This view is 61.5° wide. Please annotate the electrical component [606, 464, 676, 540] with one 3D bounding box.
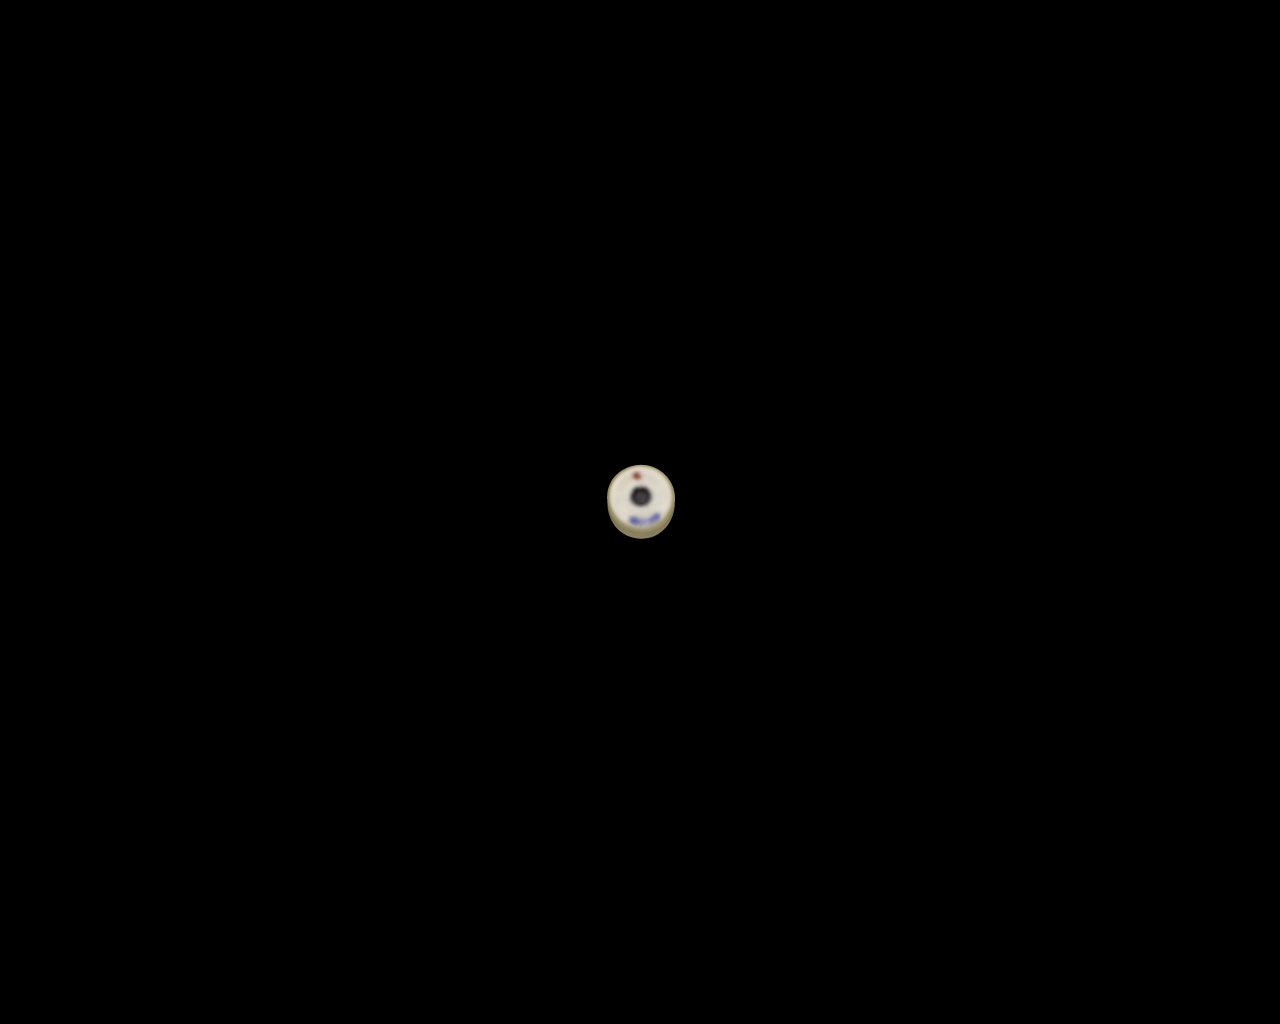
[{"bbox_3d":[0.001,-0.003,0.650,0.040,0.040,0.078,0,-12,0],"label":"electrical component"}]
